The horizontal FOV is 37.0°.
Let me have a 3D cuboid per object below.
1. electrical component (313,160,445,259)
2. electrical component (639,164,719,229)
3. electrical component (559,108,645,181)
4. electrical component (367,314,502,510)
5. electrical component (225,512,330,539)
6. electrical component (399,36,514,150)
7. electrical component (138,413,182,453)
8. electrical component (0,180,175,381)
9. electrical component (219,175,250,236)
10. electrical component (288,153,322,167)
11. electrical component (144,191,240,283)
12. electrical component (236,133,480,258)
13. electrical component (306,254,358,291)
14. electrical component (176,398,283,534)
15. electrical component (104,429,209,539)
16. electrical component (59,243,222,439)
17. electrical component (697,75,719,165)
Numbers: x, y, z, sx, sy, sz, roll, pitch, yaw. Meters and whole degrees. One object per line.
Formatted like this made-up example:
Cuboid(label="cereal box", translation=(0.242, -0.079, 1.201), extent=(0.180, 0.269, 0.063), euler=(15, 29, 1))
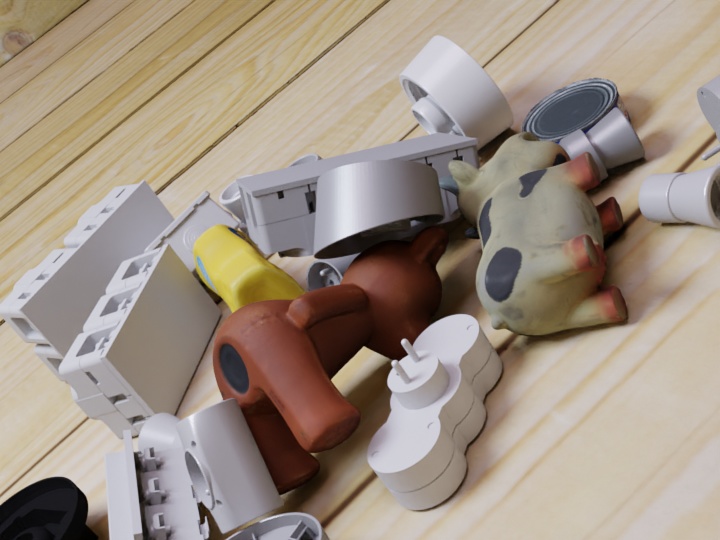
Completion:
Cuboid(label="electrical component", translation=(0.013, -0.043, 0.796), extent=(0.099, 0.099, 0.064), euler=(-12, 76, 35))
Cuboid(label="electrical component", translation=(0.225, -0.050, 0.738), extent=(0.044, 0.044, 0.065), euler=(-47, 26, -23))
Cuboid(label="electrical component", translation=(0.187, -0.094, 0.840), extent=(0.055, 0.045, 0.045), euler=(-30, 28, 8))
Cuboid(label="electrical component", translation=(0.043, 0.077, 0.695), extent=(0.052, 0.073, 0.138), euler=(-12, 35, 36))
Cuboid(label="electrical component", translation=(-0.057, 0.188, 0.638), extent=(0.099, 0.064, 0.099), euler=(-26, 29, 16))
Cuboid(label="electrical component", translation=(0.082, -0.152, 0.982), extent=(0.060, 0.108, 0.108), euler=(-43, 29, -3))
Cuboid(label="electrical component", translation=(-0.134, 0.135, 0.826), extent=(0.065, 0.044, 0.044), euler=(3, 45, 41))
Cuboid(label="electrical component", translation=(-0.259, 0.012, 1.081), extent=(0.060, 0.105, 0.186), euler=(-1, 42, 46))
Cuboid(label="electrical component", translation=(-0.110, -0.062, 1.091), extent=(0.045, 0.055, 0.045), euler=(-26, 29, 16))
Cuboid(label="electrical component", translation=(-0.045, -0.080, 1.049), extent=(0.048, 0.055, 0.066), euler=(5, 47, 50))
Cuboid(label="electrical component", translation=(-0.166, -0.018, 1.053), extent=(0.099, 0.048, 0.099), euler=(-49, -2, -25))
Cuboid(label="electrical component", translation=(-0.001, -0.063, 0.899), extent=(0.186, 0.060, 0.105), euler=(-14, 13, -10))
Cuboid(label="electrical component", translation=(0.000, 0.000, 0.870), extent=(0.043, 0.043, 0.081), euler=(-2, 16, 45))
Cuboid(label="electrical component", translation=(-0.091, 0.133, 0.716), extent=(0.044, 0.077, 0.079), euler=(-21, -10, -24))
Cuboid(label="electrical component", translation=(-0.140, 0.173, 0.741), extent=(0.063, 0.078, 0.121), euler=(-7, 25, -12))
Cuboid(label="electrical component", translation=(-0.193, 0.063, 0.948), extent=(0.062, 0.089, 0.150), euler=(-18, 32, 27))
Cuboid(label="electrical component", translation=(0.272, -0.093, 0.742), extent=(0.074, 0.052, 0.138), euler=(-33, 28, 1))
